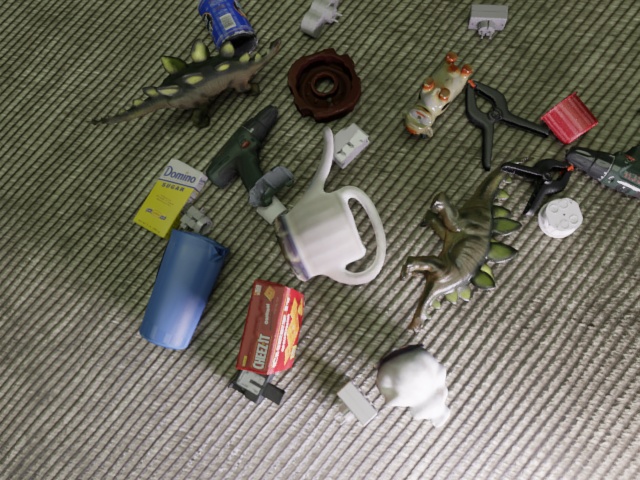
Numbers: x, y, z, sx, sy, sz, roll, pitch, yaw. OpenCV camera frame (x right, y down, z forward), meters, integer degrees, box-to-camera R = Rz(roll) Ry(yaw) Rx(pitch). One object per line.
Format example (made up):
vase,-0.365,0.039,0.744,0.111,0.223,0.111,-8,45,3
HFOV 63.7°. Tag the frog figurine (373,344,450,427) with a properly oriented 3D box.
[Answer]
frog figurine,0.190,0.293,1.017,0.138,0.120,0.162,-19,64,-17

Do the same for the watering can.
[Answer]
watering can,0.003,-0.056,1.121,0.224,0.103,0.350,-23,81,2
